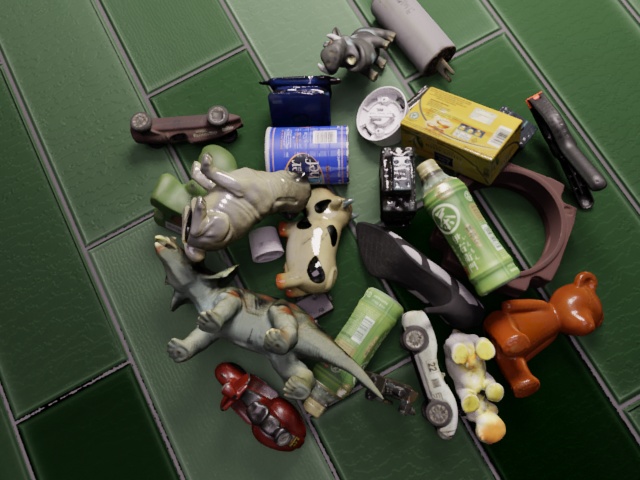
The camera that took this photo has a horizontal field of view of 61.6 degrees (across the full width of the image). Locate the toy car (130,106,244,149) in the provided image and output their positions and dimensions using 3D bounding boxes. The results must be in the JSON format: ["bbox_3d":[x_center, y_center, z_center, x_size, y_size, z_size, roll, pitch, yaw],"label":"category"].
[{"bbox_3d":[-0.241,-0.198,0.971,0.202,0.089,0.053,-3,75,2],"label":"toy car"}]

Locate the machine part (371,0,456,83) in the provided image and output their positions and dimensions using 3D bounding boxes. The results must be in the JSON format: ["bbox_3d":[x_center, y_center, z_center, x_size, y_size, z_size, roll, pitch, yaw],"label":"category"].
[{"bbox_3d":[0.171,-0.389,0.995,0.079,0.079,0.243,-33,77,-4],"label":"machine part"}]

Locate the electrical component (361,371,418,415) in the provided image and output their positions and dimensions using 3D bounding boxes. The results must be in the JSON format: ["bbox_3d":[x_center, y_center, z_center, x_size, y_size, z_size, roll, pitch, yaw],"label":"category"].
[{"bbox_3d":[0.107,0.238,0.835,0.102,0.078,0.045,7,76,49],"label":"electrical component"}]

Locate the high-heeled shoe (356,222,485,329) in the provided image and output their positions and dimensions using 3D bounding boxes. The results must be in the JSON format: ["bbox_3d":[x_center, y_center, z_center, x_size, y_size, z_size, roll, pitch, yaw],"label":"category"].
[{"bbox_3d":[0.170,0.049,0.904,0.249,0.145,0.086,56,129,35],"label":"high-heeled shoe"}]

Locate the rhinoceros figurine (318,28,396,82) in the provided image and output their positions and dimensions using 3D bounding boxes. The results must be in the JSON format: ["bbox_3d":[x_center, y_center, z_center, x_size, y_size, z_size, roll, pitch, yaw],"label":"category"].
[{"bbox_3d":[0.064,-0.335,0.944,0.112,0.073,0.190,29,37,9],"label":"rhinoceros figurine"}]

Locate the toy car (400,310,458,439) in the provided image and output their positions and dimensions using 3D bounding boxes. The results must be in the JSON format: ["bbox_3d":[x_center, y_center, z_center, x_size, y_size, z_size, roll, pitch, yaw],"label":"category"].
[{"bbox_3d":[0.173,0.210,0.849,0.056,0.073,0.201,-16,76,0],"label":"toy car"}]

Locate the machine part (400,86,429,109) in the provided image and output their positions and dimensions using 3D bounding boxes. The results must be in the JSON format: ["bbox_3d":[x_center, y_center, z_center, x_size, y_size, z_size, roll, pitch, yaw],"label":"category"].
[{"bbox_3d":[0.214,-0.215,0.971,0.084,0.039,0.139,-36,75,-10],"label":"machine part"}]

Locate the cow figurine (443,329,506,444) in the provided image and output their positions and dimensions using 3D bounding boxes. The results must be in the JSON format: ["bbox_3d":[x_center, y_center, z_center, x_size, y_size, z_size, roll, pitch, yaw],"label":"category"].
[{"bbox_3d":[0.237,0.227,0.841,0.068,0.098,0.167,-14,94,-5],"label":"cow figurine"}]

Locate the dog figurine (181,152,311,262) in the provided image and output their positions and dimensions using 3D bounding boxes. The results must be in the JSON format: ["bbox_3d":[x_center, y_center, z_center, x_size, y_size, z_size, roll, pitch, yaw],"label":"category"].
[{"bbox_3d":[-0.109,-0.039,0.838,0.190,0.121,0.172,13,93,-24],"label":"dog figurine"}]

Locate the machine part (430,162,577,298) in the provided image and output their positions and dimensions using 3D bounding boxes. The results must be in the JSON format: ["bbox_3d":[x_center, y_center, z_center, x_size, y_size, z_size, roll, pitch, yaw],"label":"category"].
[{"bbox_3d":[0.301,-0.021,0.893,0.201,0.087,0.201,23,77,9],"label":"machine part"}]

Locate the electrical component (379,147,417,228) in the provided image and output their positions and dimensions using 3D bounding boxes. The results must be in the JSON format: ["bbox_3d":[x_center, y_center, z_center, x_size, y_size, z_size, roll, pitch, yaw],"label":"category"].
[{"bbox_3d":[0.129,-0.088,0.895,0.058,0.134,0.115,-3,78,3],"label":"electrical component"}]

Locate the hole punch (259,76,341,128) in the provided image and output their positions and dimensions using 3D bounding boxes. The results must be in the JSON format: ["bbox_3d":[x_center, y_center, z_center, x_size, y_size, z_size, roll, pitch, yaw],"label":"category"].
[{"bbox_3d":[-0.033,-0.235,0.957,0.142,0.115,0.092,2,85,5],"label":"hole punch"}]

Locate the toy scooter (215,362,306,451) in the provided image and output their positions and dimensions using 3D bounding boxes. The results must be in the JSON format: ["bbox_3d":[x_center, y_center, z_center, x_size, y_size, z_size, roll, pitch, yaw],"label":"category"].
[{"bbox_3d":[-0.099,0.256,0.826,0.184,0.135,0.075,40,81,11],"label":"toy scooter"}]

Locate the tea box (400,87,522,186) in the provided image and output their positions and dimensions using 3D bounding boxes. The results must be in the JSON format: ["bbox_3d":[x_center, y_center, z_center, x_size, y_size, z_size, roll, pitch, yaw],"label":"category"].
[{"bbox_3d":[0.227,-0.171,0.878,0.170,0.068,0.098,32,70,30],"label":"tea box"}]

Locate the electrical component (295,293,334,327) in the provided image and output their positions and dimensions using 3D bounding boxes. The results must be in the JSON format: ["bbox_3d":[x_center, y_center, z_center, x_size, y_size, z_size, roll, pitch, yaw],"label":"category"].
[{"bbox_3d":[-0.008,0.112,0.912,0.063,0.021,0.094,-27,72,-3],"label":"electrical component"}]

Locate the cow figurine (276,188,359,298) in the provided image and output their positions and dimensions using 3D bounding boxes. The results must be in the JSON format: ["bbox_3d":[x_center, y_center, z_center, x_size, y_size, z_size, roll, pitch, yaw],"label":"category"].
[{"bbox_3d":[-0.002,-0.003,0.903,0.127,0.085,0.195,-3,62,12],"label":"cow figurine"}]

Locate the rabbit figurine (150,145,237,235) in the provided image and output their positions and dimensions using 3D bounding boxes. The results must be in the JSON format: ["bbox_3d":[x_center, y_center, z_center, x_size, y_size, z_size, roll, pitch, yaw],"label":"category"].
[{"bbox_3d":[-0.191,-0.093,0.931,0.159,0.121,0.170,20,64,6],"label":"rabbit figurine"}]

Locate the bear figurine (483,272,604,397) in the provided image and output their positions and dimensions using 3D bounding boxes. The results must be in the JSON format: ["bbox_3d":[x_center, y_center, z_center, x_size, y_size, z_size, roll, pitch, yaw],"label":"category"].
[{"bbox_3d":[0.362,0.139,0.832,0.196,0.132,0.120,-17,114,4],"label":"bear figurine"}]

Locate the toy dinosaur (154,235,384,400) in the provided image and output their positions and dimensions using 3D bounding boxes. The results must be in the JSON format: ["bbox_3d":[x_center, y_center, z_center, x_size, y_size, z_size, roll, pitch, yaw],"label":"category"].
[{"bbox_3d":[-0.090,0.130,0.841,0.405,0.192,0.131,24,117,1],"label":"toy dinosaur"}]

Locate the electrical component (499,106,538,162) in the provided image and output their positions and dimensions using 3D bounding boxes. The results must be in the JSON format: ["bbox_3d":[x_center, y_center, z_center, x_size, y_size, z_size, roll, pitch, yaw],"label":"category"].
[{"bbox_3d":[0.324,-0.188,0.914,0.075,0.119,0.048,36,81,14],"label":"electrical component"}]
